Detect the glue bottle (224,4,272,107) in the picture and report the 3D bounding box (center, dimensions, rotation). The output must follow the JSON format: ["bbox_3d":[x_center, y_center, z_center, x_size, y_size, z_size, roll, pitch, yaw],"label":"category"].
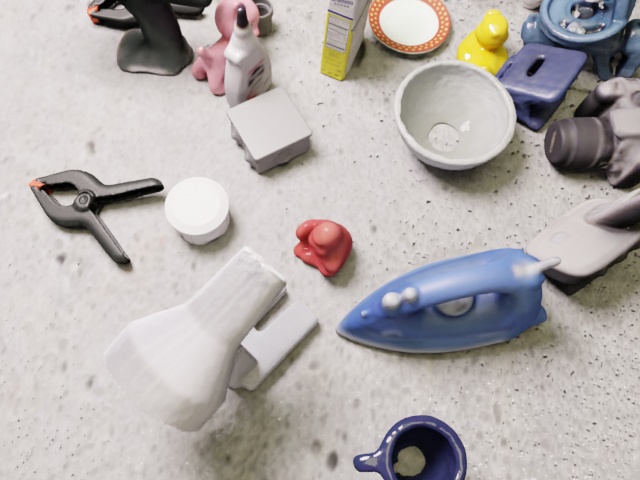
[{"bbox_3d":[-0.099,-0.245,0.761,0.037,0.173,0.078,32,71,9],"label":"glue bottle"}]

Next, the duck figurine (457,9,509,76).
[{"bbox_3d":[0.247,-0.289,0.843,0.077,0.086,0.104,11,69,2],"label":"duck figurine"}]

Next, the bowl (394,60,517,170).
[{"bbox_3d":[0.180,-0.161,0.796,0.167,0.075,0.167,1,69,-3],"label":"bowl"}]

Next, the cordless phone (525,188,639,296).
[{"bbox_3d":[0.347,-0.017,0.691,0.148,0.185,0.094,-36,75,-15],"label":"cordless phone"}]

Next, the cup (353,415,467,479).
[{"bbox_3d":[0.092,0.243,0.626,0.118,0.095,0.091,-2,69,-4],"label":"cup"}]

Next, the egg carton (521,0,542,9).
[{"bbox_3d":[0.375,-0.435,0.914,0.107,0.069,0.150,10,69,1],"label":"egg carton"}]

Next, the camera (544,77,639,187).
[{"bbox_3d":[0.388,-0.154,0.791,0.137,0.101,0.143,-1,69,-3],"label":"camera"}]

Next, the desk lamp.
[{"bbox_3d":[-0.103,0.099,0.608,0.118,0.213,0.203,41,73,12],"label":"desk lamp"}]

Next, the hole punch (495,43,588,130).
[{"bbox_3d":[0.308,-0.231,0.821,0.101,0.091,0.109,35,71,10],"label":"hole punch"}]

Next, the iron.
[{"bbox_3d":[0.148,0.067,0.672,0.258,0.141,0.118,-12,70,-7],"label":"iron"}]

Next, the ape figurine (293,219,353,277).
[{"bbox_3d":[0.007,0.003,0.715,0.076,0.092,0.078,-15,70,-8],"label":"ape figurine"}]

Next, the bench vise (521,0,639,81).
[{"bbox_3d":[0.413,-0.332,0.796,0.207,0.220,0.121,2,69,-2],"label":"bench vise"}]

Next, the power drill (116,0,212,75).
[{"bbox_3d":[-0.250,-0.316,0.761,0.229,0.208,0.075,4,69,-1],"label":"power drill"}]

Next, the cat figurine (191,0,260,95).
[{"bbox_3d":[-0.129,-0.289,0.806,0.067,0.118,0.128,36,71,11],"label":"cat figurine"}]
